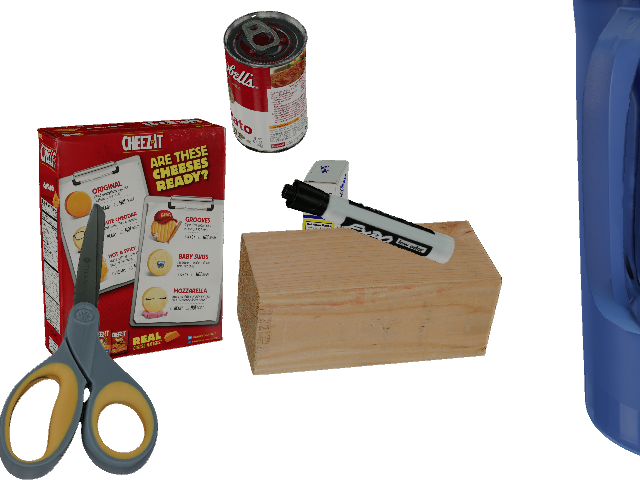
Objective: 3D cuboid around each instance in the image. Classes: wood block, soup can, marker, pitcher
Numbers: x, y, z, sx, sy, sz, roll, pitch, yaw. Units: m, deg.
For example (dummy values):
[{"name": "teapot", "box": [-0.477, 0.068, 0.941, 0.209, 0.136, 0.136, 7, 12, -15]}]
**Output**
[{"name": "wood block", "box": [0.037, 0.048, 0.921, 0.206, 0.090, 0.091, -3, 35, -13]}, {"name": "soup can", "box": [-0.044, -0.132, 0.898, 0.068, 0.068, 0.102, 0, -39, 0]}, {"name": "marker", "box": [0.031, -0.012, 0.686, 0.121, 0.020, 0.020, 20, -7, -20]}, {"name": "pitcher", "box": [0.184, -0.011, 0.528, 0.149, 0.243, 0.145, -4, 19, -3]}]

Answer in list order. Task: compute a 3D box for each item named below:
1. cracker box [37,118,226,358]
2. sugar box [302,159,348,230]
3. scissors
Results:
[{"name": "cracker box", "box": [-0.176, -0.002, 1.002, 0.163, 0.214, 0.072, -7, 17, -31]}, {"name": "sugar box", "box": [0.004, 0.002, 1.245, 0.048, 0.176, 0.093, 2, 20, 9]}, {"name": "scissors", "box": [-0.127, 0.060, 0.642, 0.096, 0.201, 0.016, 19, -44, -2]}]
